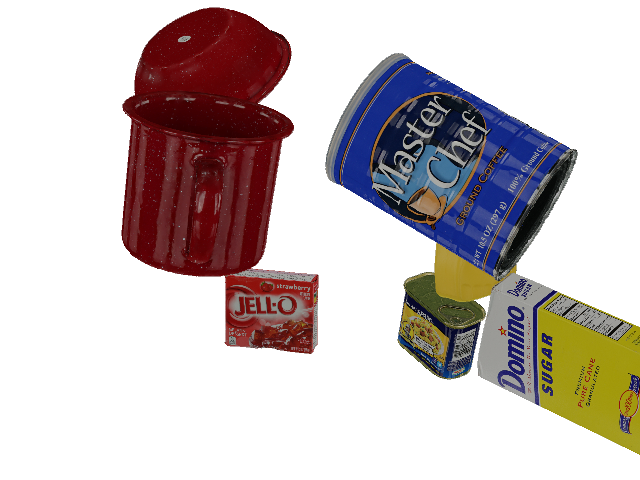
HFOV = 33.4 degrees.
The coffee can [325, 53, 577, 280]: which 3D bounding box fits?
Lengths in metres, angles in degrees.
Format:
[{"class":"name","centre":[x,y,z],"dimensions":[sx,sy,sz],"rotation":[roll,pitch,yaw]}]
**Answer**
[{"class":"coffee can","centre":[0.089,-0.051,0.736],"dimensions":[0.140,0.103,0.102],"rotation":[32,10,16]}]

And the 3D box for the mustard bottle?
[{"class":"mustard bottle","centre":[0.148,-0.043,1.033],"dimensions":[0.096,0.192,0.058],"rotation":[-21,25,-38]}]

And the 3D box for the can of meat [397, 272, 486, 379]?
[{"class":"can of meat","centre":[0.137,0.100,1.235],"dimensions":[0.057,0.084,0.102],"rotation":[-17,40,-32]}]

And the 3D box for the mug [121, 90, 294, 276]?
[{"class":"mug","centre":[-0.064,-0.027,0.581],"dimensions":[0.093,0.081,0.117],"rotation":[5,21,-13]}]

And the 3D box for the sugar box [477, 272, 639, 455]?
[{"class":"sugar box","centre":[0.217,0.103,0.875],"dimensions":[0.176,0.093,0.048],"rotation":[22,33,29]}]

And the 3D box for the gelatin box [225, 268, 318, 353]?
[{"class":"gelatin box","centre":[-0.047,0.067,1.026],"dimensions":[0.089,0.073,0.030],"rotation":[5,16,11]}]

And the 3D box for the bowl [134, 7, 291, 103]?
[{"class":"bowl","centre":[-0.111,-0.164,0.976],"dimensions":[0.162,0.055,0.162],"rotation":[-18,38,14]}]
